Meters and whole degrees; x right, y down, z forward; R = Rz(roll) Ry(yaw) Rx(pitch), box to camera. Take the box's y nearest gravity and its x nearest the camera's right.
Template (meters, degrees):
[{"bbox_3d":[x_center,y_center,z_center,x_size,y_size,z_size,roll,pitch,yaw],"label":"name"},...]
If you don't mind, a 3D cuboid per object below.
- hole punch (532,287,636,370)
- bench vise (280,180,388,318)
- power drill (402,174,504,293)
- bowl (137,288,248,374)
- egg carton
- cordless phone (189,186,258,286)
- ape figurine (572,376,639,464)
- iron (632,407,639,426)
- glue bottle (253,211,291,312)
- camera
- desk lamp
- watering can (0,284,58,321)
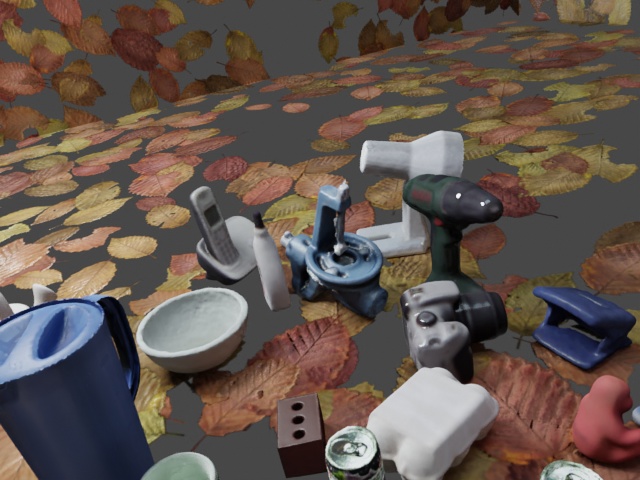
[{"bbox_3d":[0.345,0.098,0.755,0.101,0.091,0.108,-23,30,-22],"label":"hole punch"},{"bbox_3d":[0.003,0.009,0.898,0.206,0.220,0.122,6,32,28],"label":"bench vise"},{"bbox_3d":[0.202,-0.003,0.866,0.076,0.209,0.229,-18,29,-15],"label":"power drill"},{"bbox_3d":[-0.182,0.147,0.859,0.167,0.075,0.167,-8,28,4],"label":"bowl"},{"bbox_3d":[0.124,0.209,0.644,0.151,0.069,0.107,-31,34,-35],"label":"egg carton"},{"bbox_3d":[-0.170,-0.025,1.058,0.093,0.185,0.148,4,31,26],"label":"cordless phone"},{"bbox_3d":[0.306,0.184,0.605,0.076,0.092,0.077,-10,28,1],"label":"ape figurine"},{"bbox_3d":[0.448,0.161,0.547,0.257,0.142,0.119,9,33,32],"label":"iron"},{"bbox_3d":[-0.087,0.029,0.941,0.037,0.173,0.078,-18,29,-14],"label":"glue bottle"},{"bbox_3d":[0.183,0.111,0.774,0.137,0.101,0.143,-10,28,0],"label":"camera"},{"bbox_3d":[0.157,-0.085,1.030,0.203,0.214,0.118,-9,28,3],"label":"desk lamp"},{"bbox_3d":[-0.472,0.133,0.855,0.100,0.194,0.173,-5,28,10],"label":"watering can"}]
